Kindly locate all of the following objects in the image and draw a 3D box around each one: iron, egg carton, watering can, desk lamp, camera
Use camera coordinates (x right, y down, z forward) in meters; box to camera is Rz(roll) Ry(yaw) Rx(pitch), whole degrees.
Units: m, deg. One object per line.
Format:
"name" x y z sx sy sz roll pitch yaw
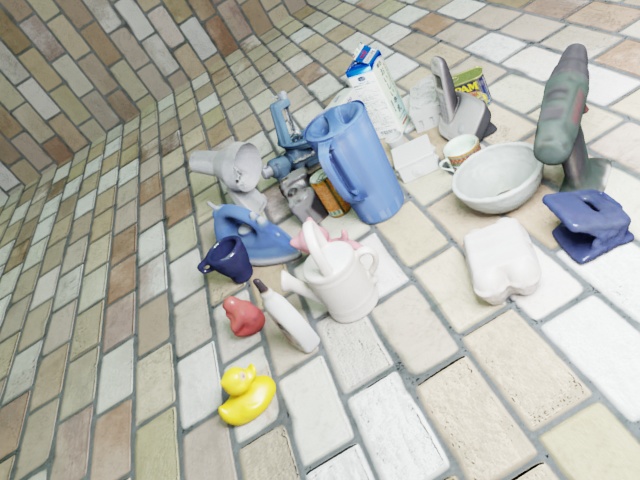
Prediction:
"iron" -0.157 -0.027 1.301 0.257 0.142 0.119 9 52 47
"egg carton" 0.287 0.031 0.909 0.107 0.070 0.150 -22 34 17
"watering can" 0.013 0.052 1.001 0.173 0.194 0.100 -37 33 -5
"desk lamp" -0.222 -0.145 1.444 0.202 0.214 0.118 -4 43 38
"camera" -0.017 -0.121 1.341 0.137 0.101 0.143 -32 33 3

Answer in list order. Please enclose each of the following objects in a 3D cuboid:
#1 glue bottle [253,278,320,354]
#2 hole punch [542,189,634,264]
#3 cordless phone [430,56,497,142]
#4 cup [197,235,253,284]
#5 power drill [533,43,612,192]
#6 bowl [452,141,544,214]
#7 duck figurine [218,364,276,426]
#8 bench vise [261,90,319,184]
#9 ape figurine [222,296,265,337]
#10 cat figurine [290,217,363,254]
"glue bottle" -0.068 0.126 0.995 0.037 0.173 0.077 -47 35 -21
"hole punch" 0.407 -0.037 0.874 0.101 0.091 0.108 -28 33 8
"cordless phone" 0.292 -0.300 1.230 0.094 0.185 0.147 -36 33 -3
"cup" -0.203 0.058 1.272 0.117 0.095 0.091 -31 33 3
"power drill" 0.416 -0.179 0.943 0.075 0.209 0.230 -1 45 40
"bowl" 0.329 -0.101 1.041 0.167 0.075 0.167 -22 34 17
"duck figurine" -0.136 0.254 0.966 0.105 0.086 0.077 -41 33 -12
"bench vise" -0.076 -0.251 1.451 0.121 0.220 0.208 -3 44 39
"ape figurine" -0.157 0.144 1.124 0.075 0.092 0.078 -4 43 37
"cat figurine" 0.010 0.004 1.138 0.127 0.118 0.067 -7 41 35
